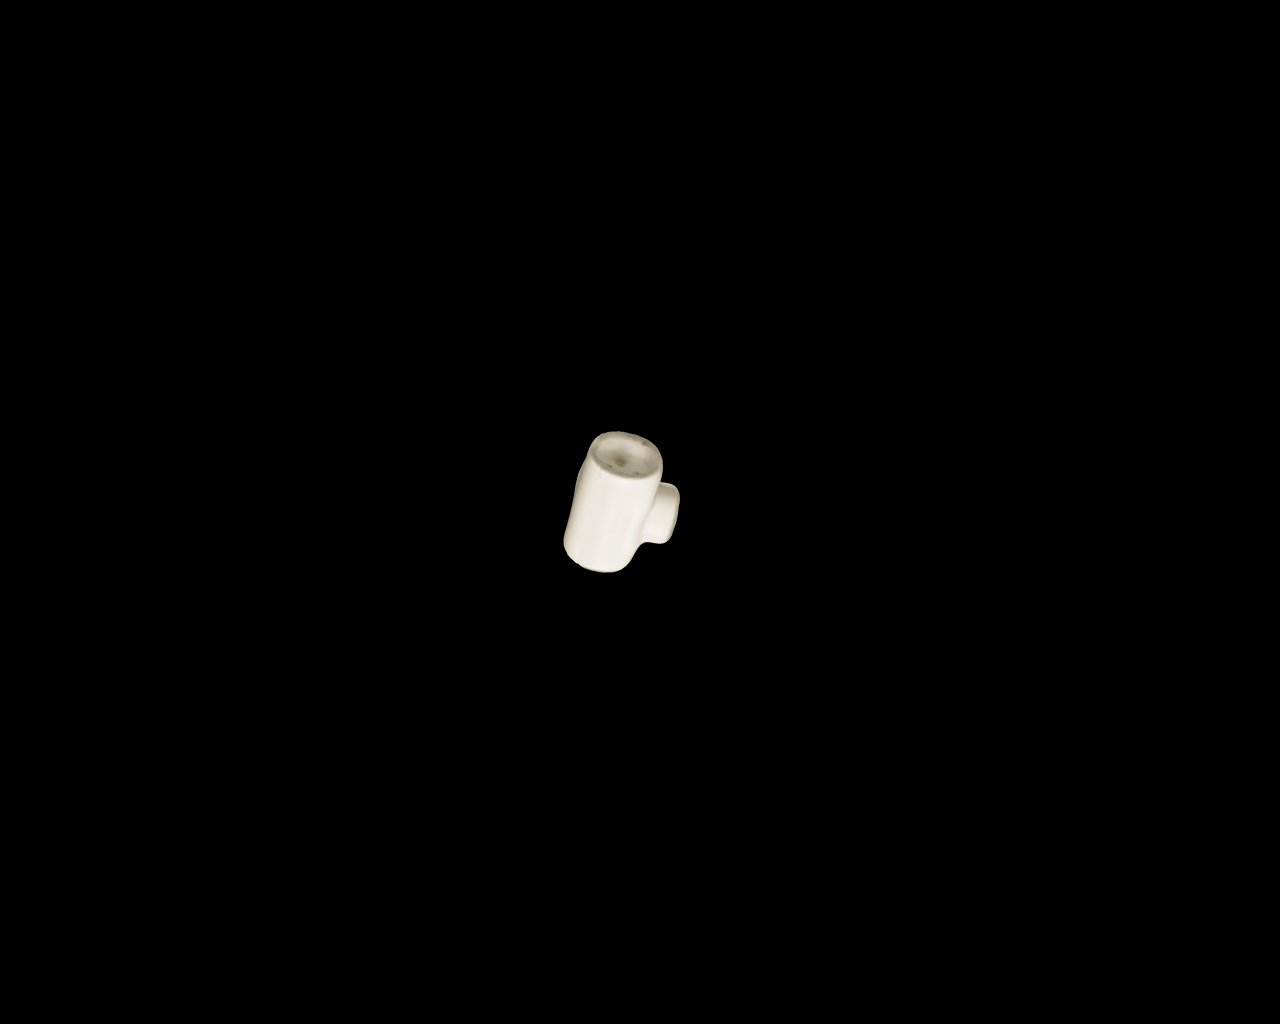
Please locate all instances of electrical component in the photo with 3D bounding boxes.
[{"bbox_3d":[0.001,-0.003,0.650,0.079,0.077,0.043,11,40,-9],"label":"electrical component"}]
